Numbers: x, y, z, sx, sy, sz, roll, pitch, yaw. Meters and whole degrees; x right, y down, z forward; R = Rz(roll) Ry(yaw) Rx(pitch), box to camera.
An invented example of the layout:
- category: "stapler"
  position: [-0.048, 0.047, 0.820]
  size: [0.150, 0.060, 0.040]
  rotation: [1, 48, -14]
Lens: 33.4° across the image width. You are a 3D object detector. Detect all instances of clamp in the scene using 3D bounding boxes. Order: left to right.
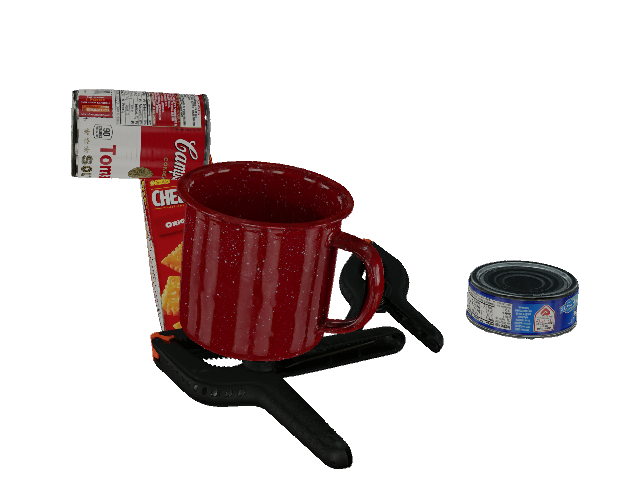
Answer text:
- category: "clamp"
  position: [-0.039, 0.103, 0.885]
  size: [0.210, 0.036, 0.164]
  rotation: [14, 34, 22]
- category: "clamp"
  position: [0.074, 0.067, 1.192]
  size: [0.120, 0.171, 0.039]
  rotation: [5, -43, -2]

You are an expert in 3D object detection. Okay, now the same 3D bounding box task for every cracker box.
- category: "cracker box"
  position: [-0.139, -0.015, 1.067]
  size: [0.072, 0.214, 0.164]
  rotation: [-8, 35, -10]

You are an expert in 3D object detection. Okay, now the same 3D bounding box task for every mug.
- category: "mug"
  position: [-0.022, 0.014, 0.566]
  size: [0.117, 0.081, 0.093]
  rotation: [15, 24, 17]

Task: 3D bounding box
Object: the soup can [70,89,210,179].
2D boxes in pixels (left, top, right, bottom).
- category: "soup can"
  position: [-0.139, -0.081, 0.820]
  size: [0.102, 0.068, 0.069]
  rotation: [1, 0, -14]

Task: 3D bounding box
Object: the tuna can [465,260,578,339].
- category: "tuna can"
  position: [0.157, 0.044, 0.831]
  size: [0.086, 0.034, 0.086]
  rotation: [0, 19, 0]
